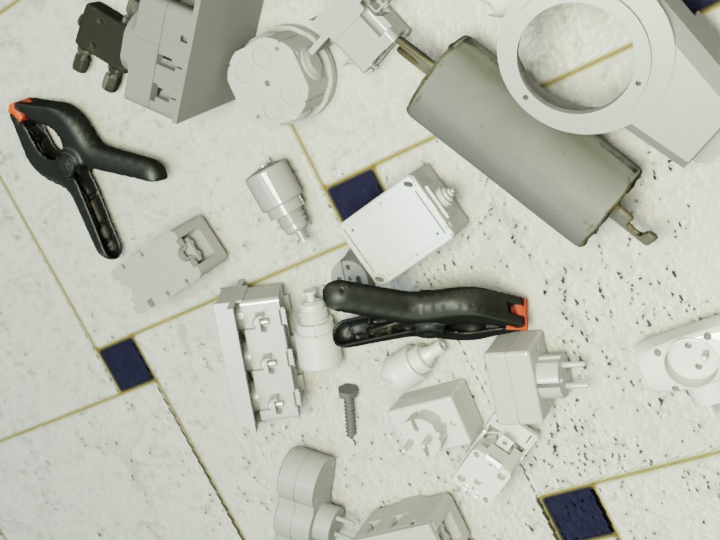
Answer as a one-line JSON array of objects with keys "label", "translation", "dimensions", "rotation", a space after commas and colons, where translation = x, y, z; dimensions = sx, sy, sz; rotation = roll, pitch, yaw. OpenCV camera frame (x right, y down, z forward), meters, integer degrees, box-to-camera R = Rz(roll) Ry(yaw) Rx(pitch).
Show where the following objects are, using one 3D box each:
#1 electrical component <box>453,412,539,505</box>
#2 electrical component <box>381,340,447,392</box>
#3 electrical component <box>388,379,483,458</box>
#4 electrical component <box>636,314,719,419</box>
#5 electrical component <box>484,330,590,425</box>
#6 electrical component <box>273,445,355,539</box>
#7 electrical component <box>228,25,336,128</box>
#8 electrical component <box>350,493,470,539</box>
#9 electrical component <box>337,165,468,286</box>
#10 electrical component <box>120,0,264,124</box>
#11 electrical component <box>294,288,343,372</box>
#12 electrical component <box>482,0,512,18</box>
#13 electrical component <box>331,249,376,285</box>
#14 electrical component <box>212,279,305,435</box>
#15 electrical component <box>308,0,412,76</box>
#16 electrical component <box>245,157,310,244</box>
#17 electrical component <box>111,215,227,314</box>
[{"label": "electrical component", "translation": [0.113, 0.164, 0.924], "dimensions": [0.042, 0.064, 0.081], "rotation": [34, 120, 8]}, {"label": "electrical component", "translation": [0.049, 0.080, 0.937], "dimensions": [0.061, 0.035, 0.035], "rotation": [-35, 93, 29]}, {"label": "electrical component", "translation": [0.059, 0.137, 0.931], "dimensions": [0.066, 0.077, 0.047], "rotation": [-18, 102, 30]}, {"label": "electrical component", "translation": [0.266, 0.079, 0.830], "dimensions": [0.077, 0.044, 0.079], "rotation": [-24, 100, 30]}, {"label": "electrical component", "translation": [0.150, 0.088, 0.886], "dimensions": [0.077, 0.047, 0.065], "rotation": [-6, 108, 27]}, {"label": "electrical component", "translation": [-0.039, 0.240, 1.032], "dimensions": [0.074, 0.052, 0.138], "rotation": [15, 116, 19]}, {"label": "electrical component", "translation": [-0.065, -0.158, 0.884], "dimensions": [0.080, 0.051, 0.080], "rotation": [9, 114, 21]}, {"label": "electrical component", "translation": [0.069, 0.290, 0.997], "dimensions": [0.089, 0.062, 0.150], "rotation": [-21, 101, 30]}, {"label": "electrical component", "translation": [0.042, -0.041, 0.880], "dimensions": [0.096, 0.061, 0.061], "rotation": [-35, 92, 26]}, {"label": "electrical component", "translation": [-0.126, -0.223, 0.854], "dimensions": [0.060, 0.105, 0.186], "rotation": [25, 118, 14]}, {"label": "electrical component", "translation": [-0.039, 0.055, 0.964], "dimensions": [0.040, 0.040, 0.078], "rotation": [0, 110, 25]}, {"label": "electrical component", "translation": [0.121, -0.208, 0.783], "dimensions": [0.062, 0.043, 0.043], "rotation": [-2, 109, 24]}, {"label": "electrical component", "translation": [0.000, 0.000, 0.921], "dimensions": [0.040, 0.046, 0.040], "rotation": [9, 114, 22]}, {"label": "electrical component", "translation": [-0.090, 0.076, 0.982], "dimensions": [0.063, 0.078, 0.121], "rotation": [-7, 108, 4]}, {"label": "electrical component", "translation": [0.002, -0.192, 0.845], "dimensions": [0.064, 0.042, 0.081], "rotation": [46, 122, -3]}, {"label": "electrical component", "translation": [-0.067, -0.060, 0.931], "dimensions": [0.040, 0.040, 0.078], "rotation": [-24, 99, 30]}, {"label": "electrical component", "translation": [-0.174, -0.006, 0.993], "dimensions": [0.089, 0.056, 0.050], "rotation": [-30, 96, 31]}]
